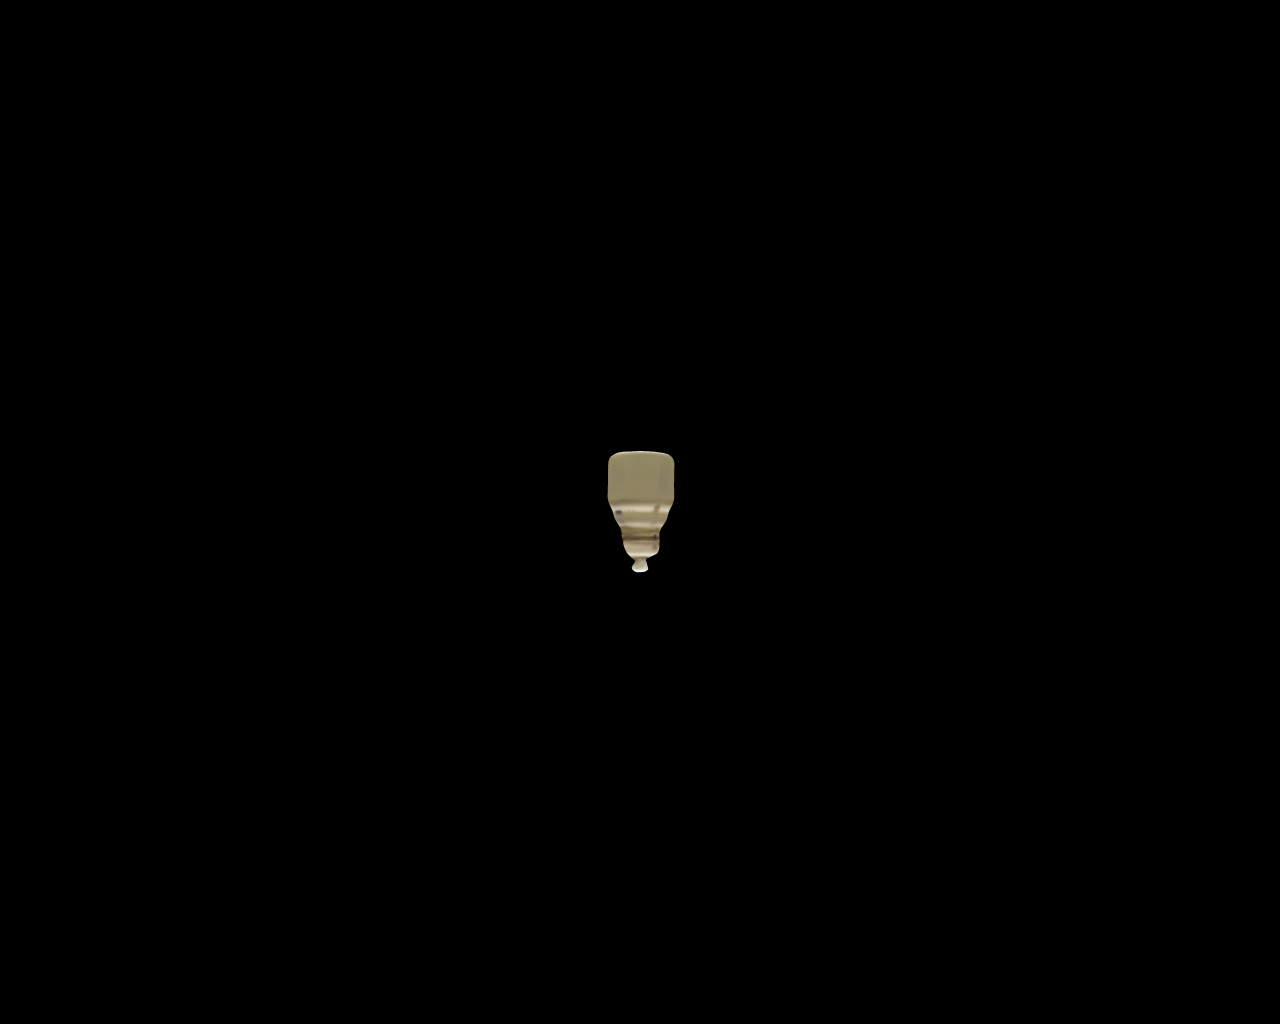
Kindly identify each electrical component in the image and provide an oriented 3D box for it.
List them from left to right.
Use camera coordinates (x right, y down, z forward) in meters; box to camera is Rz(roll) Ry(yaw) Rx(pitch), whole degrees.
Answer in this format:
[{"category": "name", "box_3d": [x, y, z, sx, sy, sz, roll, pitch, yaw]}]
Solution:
[{"category": "electrical component", "box_3d": [0.001, -0.003, 0.650, 0.040, 0.078, 0.040, 0, -3, 0]}]
